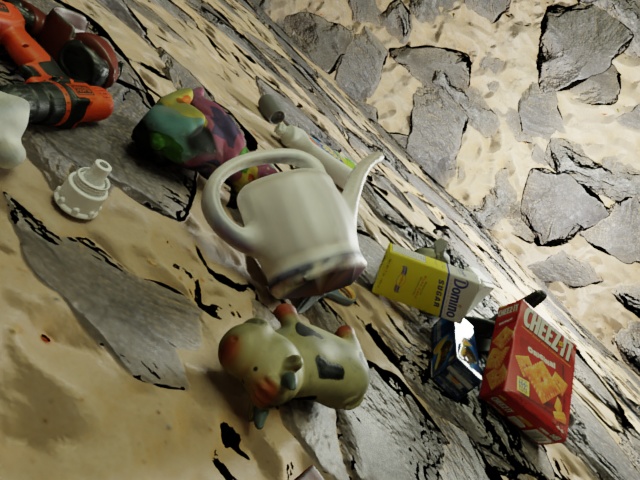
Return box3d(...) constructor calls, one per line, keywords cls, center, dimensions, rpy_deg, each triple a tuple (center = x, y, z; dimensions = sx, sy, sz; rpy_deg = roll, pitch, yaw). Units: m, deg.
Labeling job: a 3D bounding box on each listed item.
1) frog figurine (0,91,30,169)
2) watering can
box3d(cls="frog figurine", center=(-0.348, -0.134, 0.478), dimensions=(0.140, 0.123, 0.156), rpy_deg=(53, -16, 49))
box3d(cls="watering can", center=(0.002, -0.038, 0.746), dimensions=(0.350, 0.102, 0.227), rpy_deg=(-12, 72, -36))
